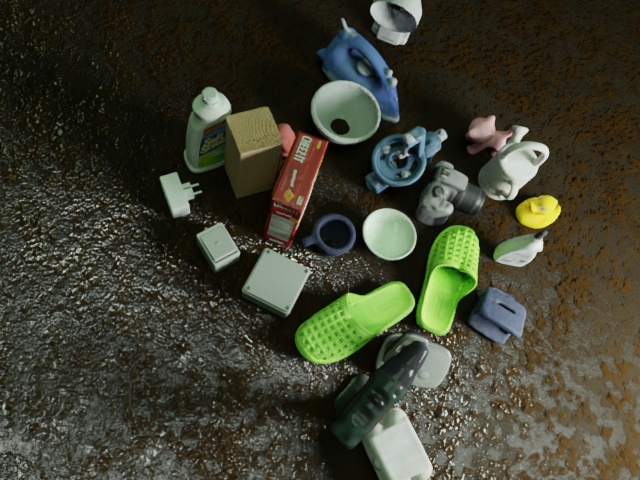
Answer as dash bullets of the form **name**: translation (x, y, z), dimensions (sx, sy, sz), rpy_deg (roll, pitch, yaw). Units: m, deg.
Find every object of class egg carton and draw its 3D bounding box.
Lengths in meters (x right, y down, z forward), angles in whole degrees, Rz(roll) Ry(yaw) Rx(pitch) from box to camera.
- **egg carton**: translation (0.147, 0.414, 1.119), dimensions (0.107, 0.069, 0.150), rpy_deg (-24, 76, -18)

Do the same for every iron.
- **iron**: translation (0.116, -0.409, 1.374), dimensions (0.119, 0.141, 0.258), rpy_deg (-41, 82, -21)

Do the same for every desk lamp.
- **desk lamp**: translation (0.197, -0.584, 1.414), dimensions (0.118, 0.213, 0.203), rpy_deg (23, 68, -1)

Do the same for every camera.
- **camera**: translation (0.307, -0.100, 1.320), dimensions (0.137, 0.100, 0.143), rpy_deg (23, 68, -1)

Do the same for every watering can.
- **watering can**: translation (0.450, -0.183, 1.326), dimensions (0.101, 0.194, 0.173), rpy_deg (-8, 72, -13)

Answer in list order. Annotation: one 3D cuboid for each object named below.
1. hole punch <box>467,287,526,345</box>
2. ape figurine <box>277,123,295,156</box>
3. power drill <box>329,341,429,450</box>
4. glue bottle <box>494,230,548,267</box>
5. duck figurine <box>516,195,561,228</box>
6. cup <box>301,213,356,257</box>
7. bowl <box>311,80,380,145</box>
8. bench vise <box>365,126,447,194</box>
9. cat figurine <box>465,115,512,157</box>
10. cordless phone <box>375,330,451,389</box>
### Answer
- **hole punch**: translation (0.390, 0.158, 1.247), dimensions (0.108, 0.091, 0.101), rpy_deg (32, 68, 2)
- **ape figurine**: translation (-0.088, -0.234, 1.299), dimensions (0.076, 0.092, 0.078), rpy_deg (-28, 77, -18)
- **power drill**: translation (0.099, 0.291, 1.080), dimensions (0.075, 0.208, 0.230), rpy_deg (42, 69, 6)
- **glue bottle**: translation (0.454, 0.013, 1.267), dimensions (0.078, 0.173, 0.037), rpy_deg (13, 68, -5)
- **duck figurine**: translation (0.530, -0.076, 1.361), dimensions (0.105, 0.086, 0.077), rpy_deg (-3, 71, -11)
- **cup**: translation (0.011, 0.004, 1.229), dimensions (0.118, 0.095, 0.091), rpy_deg (-16, 74, -15)
- **bowl**: translation (0.055, -0.288, 1.355), dimensions (0.167, 0.074, 0.167), rpy_deg (4, 70, -9)
- **bench vise**: translation (0.200, -0.211, 1.276), dimensions (0.121, 0.219, 0.208), rpy_deg (37, 68, 4)
- **cat figurine**: translation (0.407, -0.258, 1.387), dimensions (0.128, 0.117, 0.067), rpy_deg (4, 69, -9)
- **cordless phone**: translation (0.198, 0.229, 1.134), dimensions (0.147, 0.185, 0.094), rpy_deg (15, 68, -5)
